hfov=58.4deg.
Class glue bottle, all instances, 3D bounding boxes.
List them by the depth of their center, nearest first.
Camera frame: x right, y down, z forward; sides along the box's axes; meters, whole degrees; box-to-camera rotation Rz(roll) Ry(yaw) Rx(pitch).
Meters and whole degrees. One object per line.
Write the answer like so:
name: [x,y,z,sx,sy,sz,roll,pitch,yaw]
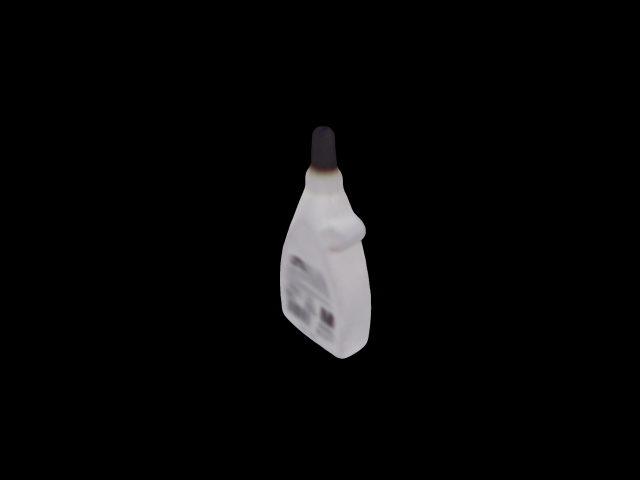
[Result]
glue bottle: [0.004,0.001,0.400,0.037,0.173,0.077,-29,46,-32]
